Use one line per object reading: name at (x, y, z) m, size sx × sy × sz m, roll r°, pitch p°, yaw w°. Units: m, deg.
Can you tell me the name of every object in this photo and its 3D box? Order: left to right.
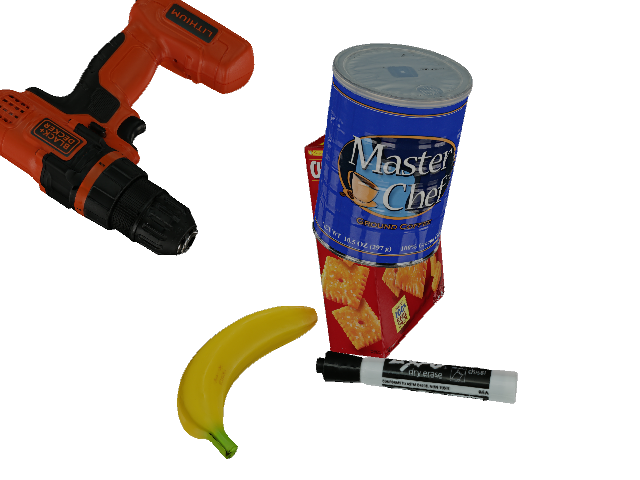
power drill at (-0.130, -0.093, 0.793) m, size 0.184 × 0.187 × 0.057 m, roll 33°, pitch -32°, yaw 8°
banana at (-0.065, 0.101, 0.848) m, size 0.069 × 0.037 × 0.197 m, roll 28°, pitch 35°, yaw 4°
cracker box at (0.062, -0.014, 1.070) m, size 0.072 × 0.214 × 0.164 m, roll 5°, pitch 23°, yaw 28°
coffee can at (0.052, -0.065, 0.810) m, size 0.102 × 0.140 × 0.103 m, roll 5°, pitch 32°, yaw -4°
marker at (0.057, 0.082, 0.642) m, size 0.121 × 0.020 × 0.020 m, roll 5°, pitch 1°, yaw 13°
